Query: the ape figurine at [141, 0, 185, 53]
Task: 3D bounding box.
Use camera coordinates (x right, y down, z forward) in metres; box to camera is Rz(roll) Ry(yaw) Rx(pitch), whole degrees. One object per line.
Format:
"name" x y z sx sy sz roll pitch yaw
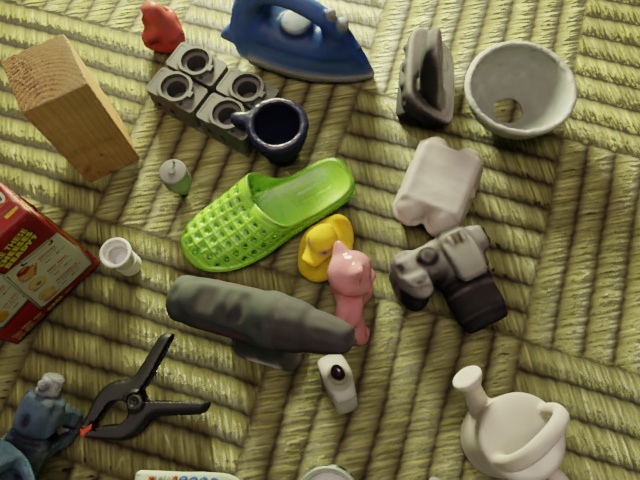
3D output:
"ape figurine" -0.265 -0.357 0.942 0.076 0.092 0.078 43 77 14

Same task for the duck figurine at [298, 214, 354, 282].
"duck figurine" 0.007 0.003 0.813 0.077 0.086 0.105 31 74 12

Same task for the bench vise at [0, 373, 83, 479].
"bench vise" -0.386 0.252 0.666 0.121 0.220 0.207 5 71 4

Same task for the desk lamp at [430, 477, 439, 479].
"desk lamp" 0.133 0.375 0.613 0.117 0.213 0.203 24 73 10

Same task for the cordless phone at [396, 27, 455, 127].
"cordless phone" 0.168 -0.269 0.851 0.094 0.185 0.147 2 71 3

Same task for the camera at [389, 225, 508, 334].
"camera" 0.184 0.060 0.781 0.143 0.101 0.136 -24 72 -7

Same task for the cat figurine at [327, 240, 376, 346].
"cat figurine" 0.041 0.070 0.772 0.067 0.118 0.128 3 71 3

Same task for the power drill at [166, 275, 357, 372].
"power drill" -0.067 0.108 0.714 0.229 0.208 0.076 14 72 6

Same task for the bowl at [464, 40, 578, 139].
"bowl" 0.303 -0.220 0.889 0.167 0.075 0.167 0 71 1

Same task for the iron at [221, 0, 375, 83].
"iron" -0.030 -0.341 0.904 0.258 0.141 0.119 21 73 9

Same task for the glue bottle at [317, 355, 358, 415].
"glue bottle" 0.023 0.173 0.708 0.037 0.173 0.078 -22 71 -6

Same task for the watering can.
"watering can" 0.226 0.227 0.673 0.172 0.194 0.101 25 73 10

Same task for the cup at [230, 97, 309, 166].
"cup" -0.074 -0.155 0.866 0.117 0.095 0.092 12 72 6

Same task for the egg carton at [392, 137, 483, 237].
"egg carton" 0.176 -0.078 0.846 0.107 0.069 0.150 21 73 9
